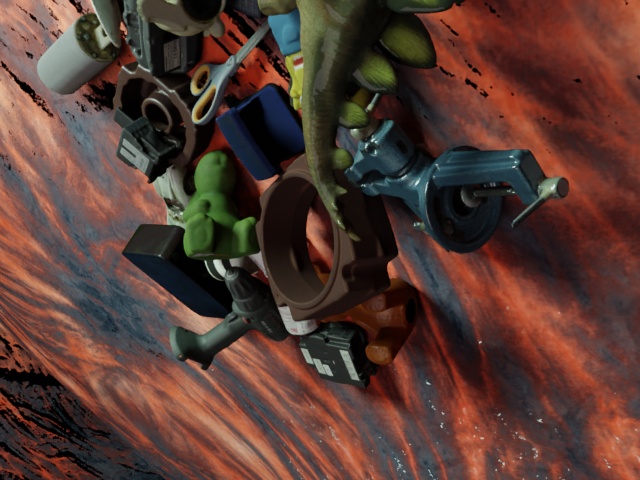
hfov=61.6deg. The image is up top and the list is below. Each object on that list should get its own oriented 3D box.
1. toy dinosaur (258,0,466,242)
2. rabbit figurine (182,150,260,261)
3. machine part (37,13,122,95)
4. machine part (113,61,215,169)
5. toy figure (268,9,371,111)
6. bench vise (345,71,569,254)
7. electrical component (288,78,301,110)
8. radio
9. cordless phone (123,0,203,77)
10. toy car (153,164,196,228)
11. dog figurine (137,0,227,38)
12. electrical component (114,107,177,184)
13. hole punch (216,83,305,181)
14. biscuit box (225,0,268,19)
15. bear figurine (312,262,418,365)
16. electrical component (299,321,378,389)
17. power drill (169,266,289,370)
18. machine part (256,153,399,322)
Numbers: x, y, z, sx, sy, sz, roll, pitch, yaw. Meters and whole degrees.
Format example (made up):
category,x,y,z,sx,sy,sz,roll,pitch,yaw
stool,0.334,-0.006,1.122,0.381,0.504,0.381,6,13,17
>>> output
category,x,y,z,sx,sy,sz,roll,pitch,yaw
toy dinosaur,0.028,-0.238,0.472,0.199,0.105,0.470,17,108,15
rabbit figurine,-0.162,-0.055,0.871,0.159,0.121,0.170,157,113,-69
machine part,-0.397,-0.300,0.880,0.243,0.079,0.079,-8,118,45
machine part,-0.249,-0.201,0.858,0.180,0.056,0.179,21,135,23
toy figure,0.000,-0.219,0.607,0.082,0.089,0.180,25,143,63
bench vise,0.143,-0.069,0.579,0.223,0.129,0.241,54,157,-23
electrical component,-0.013,-0.189,0.697,0.063,0.021,0.093,22,137,25
radio,-0.248,0.064,1.023,0.131,0.073,0.229,-1,144,39
cordless phone,-0.250,-0.327,0.749,0.184,0.089,0.146,41,143,22
toy car,-0.252,-0.059,0.983,0.074,0.056,0.201,17,133,28
dog figurine,-0.202,-0.310,0.622,0.191,0.121,0.172,26,148,48
electrical component,-0.291,-0.156,0.852,0.119,0.048,0.075,43,138,-4
hole punch,-0.093,-0.142,0.757,0.116,0.092,0.142,-15,117,50
biscuit box,-0.070,-0.349,0.577,0.063,0.059,0.202,27,137,18
bear figurine,0.044,0.100,0.823,0.196,0.132,0.120,5,108,31
electrical component,0.027,0.199,0.972,0.134,0.058,0.114,4,124,38
power drill,-0.168,0.143,0.969,0.231,0.207,0.086,45,-168,-51
machine part,-0.002,-0.002,0.730,0.201,0.087,0.201,-36,67,49
